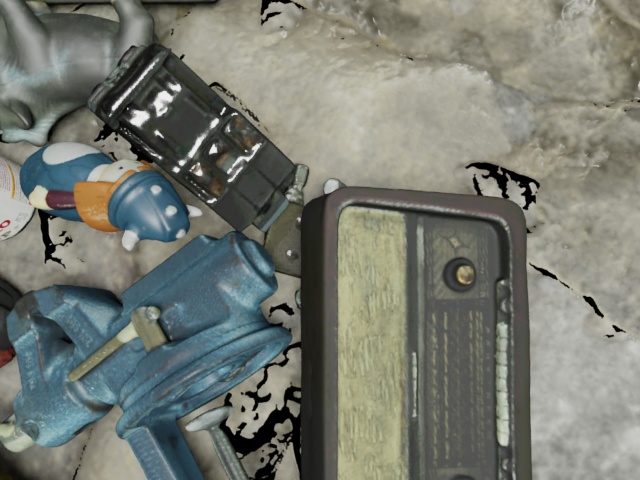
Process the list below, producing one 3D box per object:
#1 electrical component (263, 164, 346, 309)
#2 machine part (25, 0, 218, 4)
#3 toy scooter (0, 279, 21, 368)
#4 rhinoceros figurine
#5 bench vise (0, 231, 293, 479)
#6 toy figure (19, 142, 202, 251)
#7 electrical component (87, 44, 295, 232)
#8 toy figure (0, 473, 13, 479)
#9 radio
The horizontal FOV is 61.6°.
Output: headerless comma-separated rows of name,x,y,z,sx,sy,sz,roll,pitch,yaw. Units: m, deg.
electrical component,-0.002,0.000,0.388,0.078,0.045,0.102,20,83,4
machine part,-0.164,-0.223,0.412,0.243,0.079,0.079,1,82,4
toy scooter,-0.307,0.055,0.379,0.184,0.075,0.135,37,85,10
rhinoceros figurine,-0.206,-0.126,0.398,0.190,0.073,0.112,-10,102,-10
bench vise,-0.097,0.116,0.338,0.224,0.128,0.241,-33,74,-4
toy figure,-0.148,-0.032,0.365,0.155,0.057,0.064,13,59,34
electrical component,-0.080,-0.062,0.355,0.058,0.115,0.134,-50,121,-3
toy figure,-0.222,0.173,0.311,0.089,0.179,0.082,15,56,29
radio,0.057,0.085,0.332,0.131,0.073,0.229,0,90,-14
